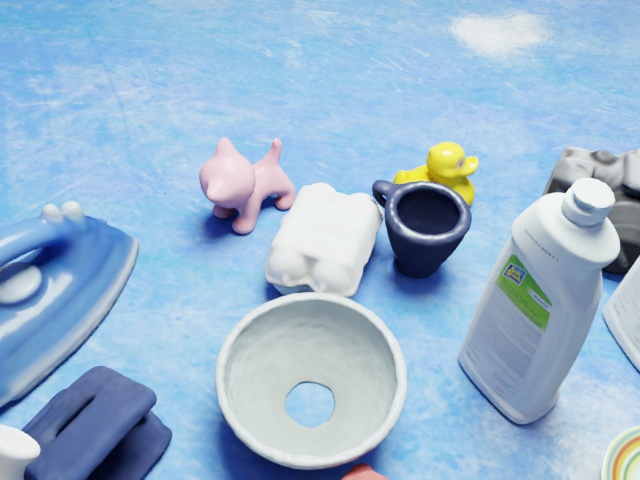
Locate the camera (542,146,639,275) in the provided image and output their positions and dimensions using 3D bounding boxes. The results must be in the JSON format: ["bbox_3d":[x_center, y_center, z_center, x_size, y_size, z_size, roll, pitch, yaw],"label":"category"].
[{"bbox_3d":[0.339,-0.039,0.664,0.143,0.101,0.137,17,51,12],"label":"camera"}]

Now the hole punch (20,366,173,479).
[{"bbox_3d":[-0.196,0.162,0.476,0.101,0.091,0.109,27,54,20],"label":"hole punch"}]

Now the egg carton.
[{"bbox_3d":[0.006,0.002,0.636,0.107,0.069,0.150,15,50,10],"label":"egg carton"}]

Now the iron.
[{"bbox_3d":[-0.285,0.038,0.546,0.118,0.141,0.259,28,54,20],"label":"iron"}]

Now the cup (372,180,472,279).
[{"bbox_3d":[0.101,-0.009,0.633,0.117,0.095,0.092,34,56,24],"label":"cup"}]

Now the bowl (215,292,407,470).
[{"bbox_3d":[-0.008,0.134,0.519,0.167,0.075,0.167,1,49,-1],"label":"bowl"}]

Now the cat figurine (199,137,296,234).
[{"bbox_3d":[-0.088,-0.072,0.664,0.067,0.118,0.128,37,58,26],"label":"cat figurine"}]

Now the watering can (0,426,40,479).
[{"bbox_3d":[-0.264,0.202,0.371,0.101,0.194,0.173,10,50,7],"label":"watering can"}]

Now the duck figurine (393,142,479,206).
[{"bbox_3d":[0.144,-0.082,0.703,0.104,0.086,0.077,1,49,-1],"label":"duck figurine"}]

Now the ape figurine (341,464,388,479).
[{"bbox_3d":[0.036,0.210,0.444,0.076,0.092,0.078,1,49,-1],"label":"ape figurine"}]
